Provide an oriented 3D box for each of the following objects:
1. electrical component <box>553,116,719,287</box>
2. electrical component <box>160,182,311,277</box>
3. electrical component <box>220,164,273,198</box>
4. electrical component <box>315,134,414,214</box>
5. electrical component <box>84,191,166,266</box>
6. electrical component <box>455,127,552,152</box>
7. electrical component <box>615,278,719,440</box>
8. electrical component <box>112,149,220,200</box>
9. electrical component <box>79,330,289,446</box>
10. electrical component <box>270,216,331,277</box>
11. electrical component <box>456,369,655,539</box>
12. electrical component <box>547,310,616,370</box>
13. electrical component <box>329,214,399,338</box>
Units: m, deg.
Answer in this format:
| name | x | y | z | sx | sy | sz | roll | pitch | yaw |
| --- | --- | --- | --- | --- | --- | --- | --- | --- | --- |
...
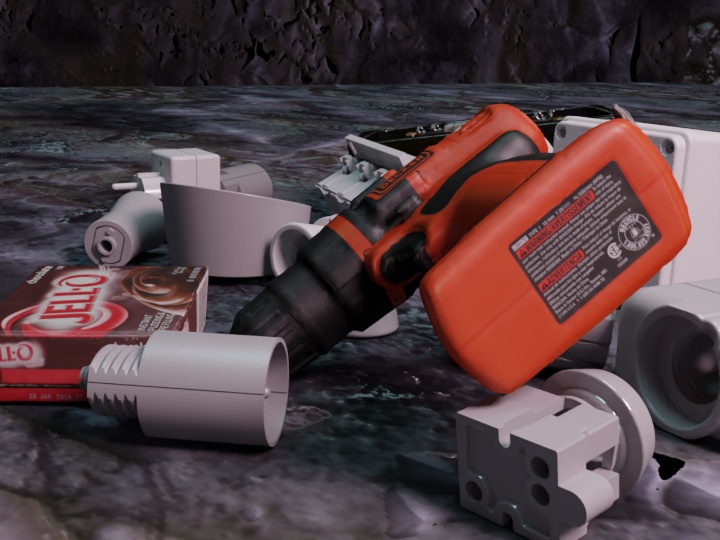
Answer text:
| name | x | y | z | sx | sy | sz | roll | pitch | yaw |
| --- | --- | --- | --- | --- | --- | --- | --- | --- | --- |
| electrical component | 0.172 | -0.036 | 0.669 | 0.056 | 0.108 | 0.109 | -4 | 14 | -32 |
| electrical component | -0.082 | -0.030 | 0.713 | 0.099 | 0.064 | 0.099 | 1 | 13 | 0 |
| electrical component | -0.112 | -0.063 | 0.895 | 0.043 | 0.043 | 0.081 | 7 | 14 | 24 |
| electrical component | 0.016 | -0.054 | 0.808 | 0.063 | 0.078 | 0.121 | -32 | 21 | -9 |
| electrical component | -0.162 | -0.025 | 0.739 | 0.044 | 0.044 | 0.065 | 4 | 18 | 9 |
| electrical component | 0.104 | -0.069 | 0.834 | 0.099 | 0.099 | 0.064 | 5 | 20 | 15 |
| electrical component | 0.157 | 0.040 | 0.460 | 0.059 | 0.053 | 0.095 | -6 | 15 | -28 |
| electrical component | -0.149 | -0.055 | 0.808 | 0.077 | 0.065 | 0.047 | -6 | 15 | -29 |
| electrical component | -0.073 | 0.046 | 0.432 | 0.081 | 0.043 | 0.043 | 3 | 13 | 9 |
| electrical component | -0.022 | -0.011 | 0.678 | 0.045 | 0.045 | 0.055 | 12 | 16 | 39 |
| electrical component | 0.069 | 0.063 | 0.374 | 0.055 | 0.048 | 0.066 | -19 | 23 | -38 |
| electrical component | 0.099 | 0.010 | 0.526 | 0.051 | 0.080 | 0.080 | 9 | 14 | 11 |
| electrical component | 0.000 | 0.000 | 0.588 | 0.044 | 0.065 | 0.044 | 1 | 13 | 0 |
